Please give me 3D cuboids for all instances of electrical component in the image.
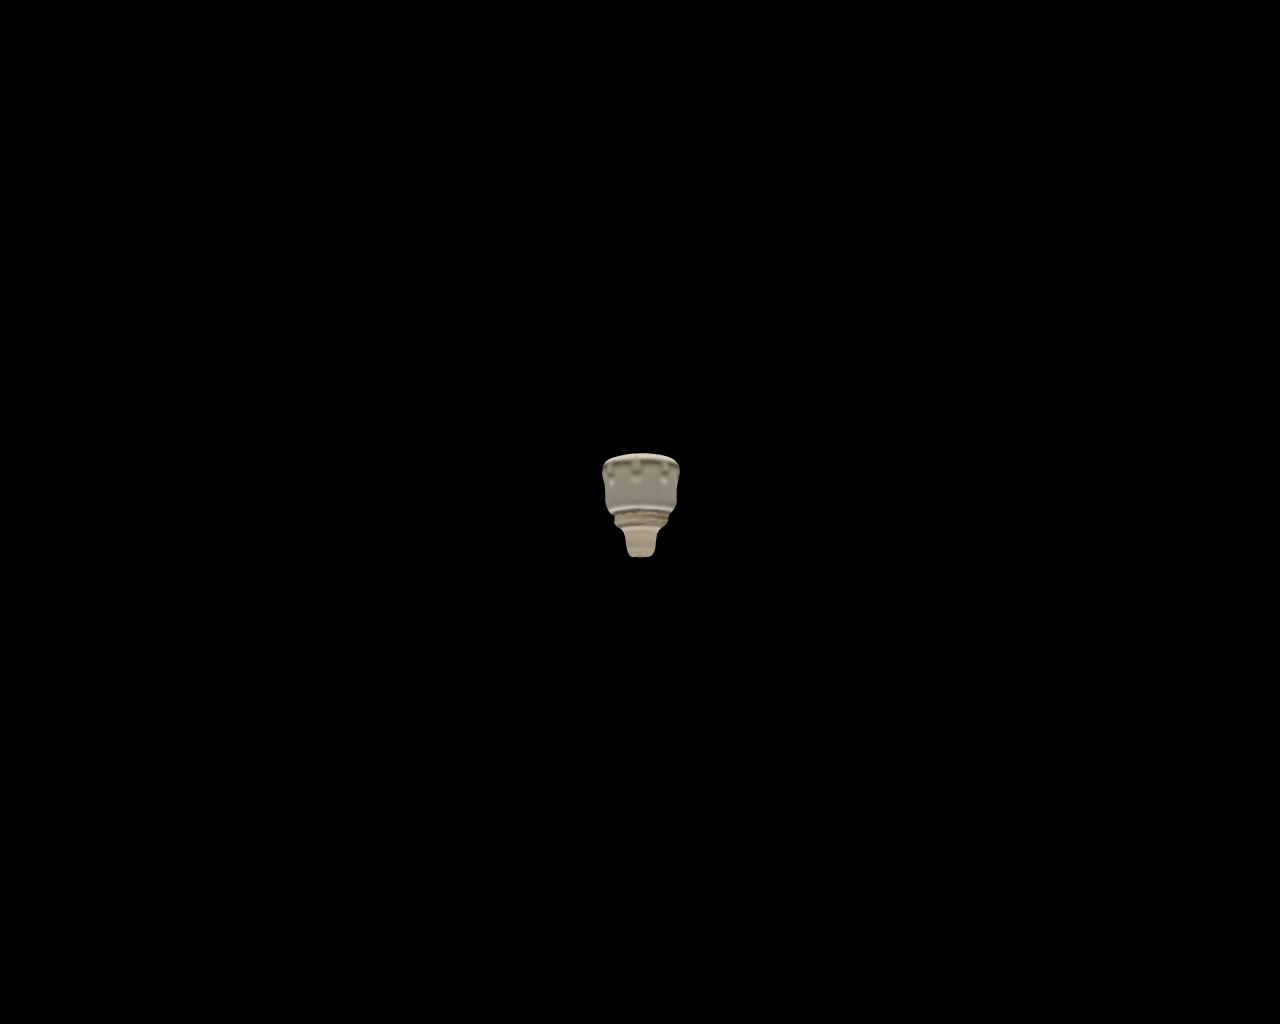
[{"bbox_3d":[0.001,-0.003,0.650,0.048,0.062,0.048,0,-7,0],"label":"electrical component"}]
